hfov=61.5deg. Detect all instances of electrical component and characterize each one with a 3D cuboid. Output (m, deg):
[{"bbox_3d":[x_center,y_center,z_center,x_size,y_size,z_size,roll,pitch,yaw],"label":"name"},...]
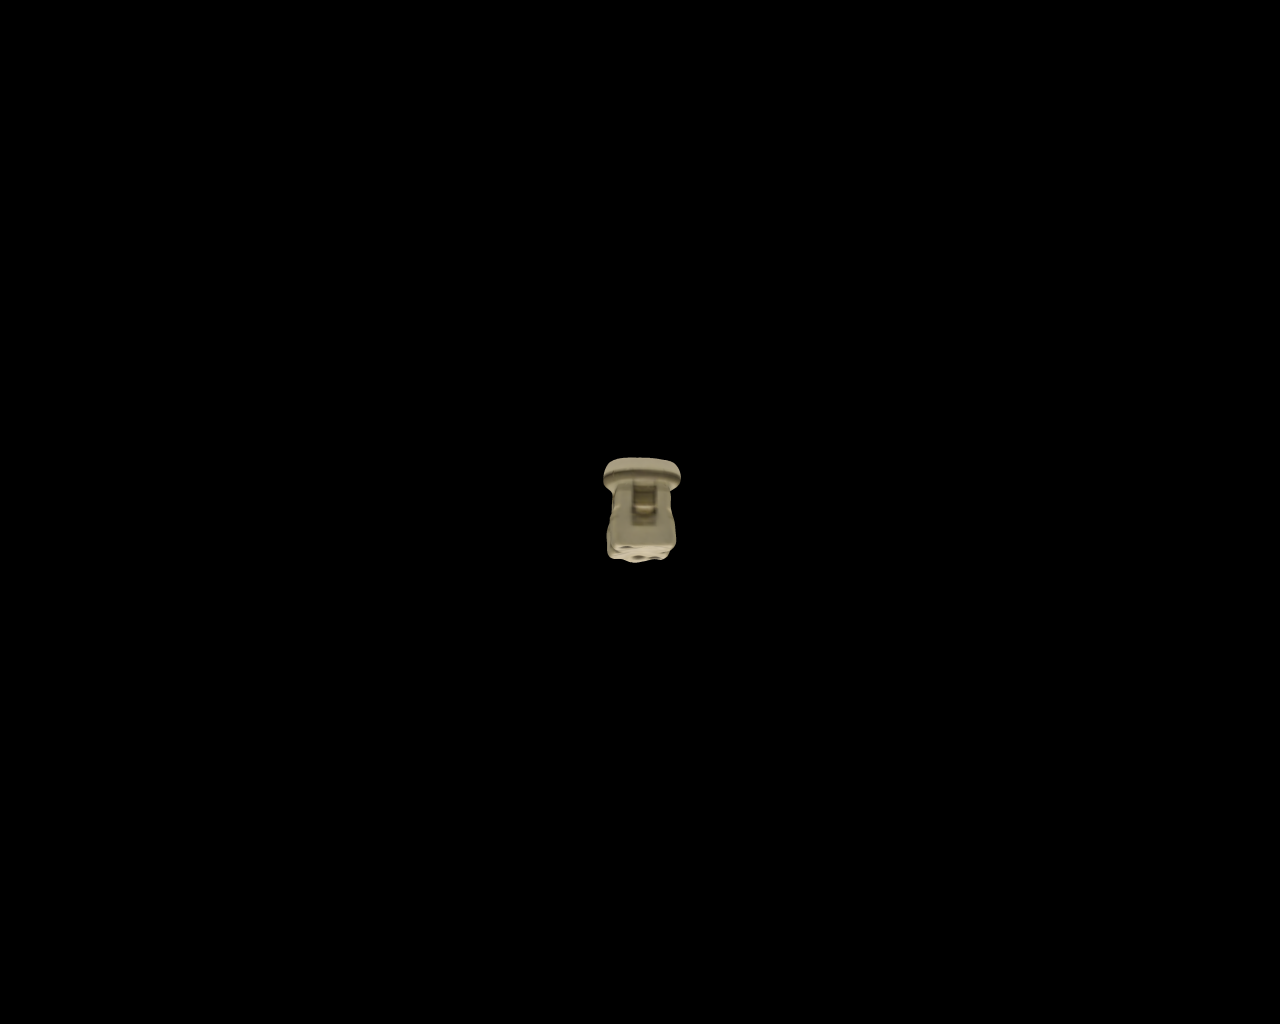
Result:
[{"bbox_3d":[0.001,-0.003,0.650,0.048,0.055,0.066,2,-14,-7],"label":"electrical component"}]
